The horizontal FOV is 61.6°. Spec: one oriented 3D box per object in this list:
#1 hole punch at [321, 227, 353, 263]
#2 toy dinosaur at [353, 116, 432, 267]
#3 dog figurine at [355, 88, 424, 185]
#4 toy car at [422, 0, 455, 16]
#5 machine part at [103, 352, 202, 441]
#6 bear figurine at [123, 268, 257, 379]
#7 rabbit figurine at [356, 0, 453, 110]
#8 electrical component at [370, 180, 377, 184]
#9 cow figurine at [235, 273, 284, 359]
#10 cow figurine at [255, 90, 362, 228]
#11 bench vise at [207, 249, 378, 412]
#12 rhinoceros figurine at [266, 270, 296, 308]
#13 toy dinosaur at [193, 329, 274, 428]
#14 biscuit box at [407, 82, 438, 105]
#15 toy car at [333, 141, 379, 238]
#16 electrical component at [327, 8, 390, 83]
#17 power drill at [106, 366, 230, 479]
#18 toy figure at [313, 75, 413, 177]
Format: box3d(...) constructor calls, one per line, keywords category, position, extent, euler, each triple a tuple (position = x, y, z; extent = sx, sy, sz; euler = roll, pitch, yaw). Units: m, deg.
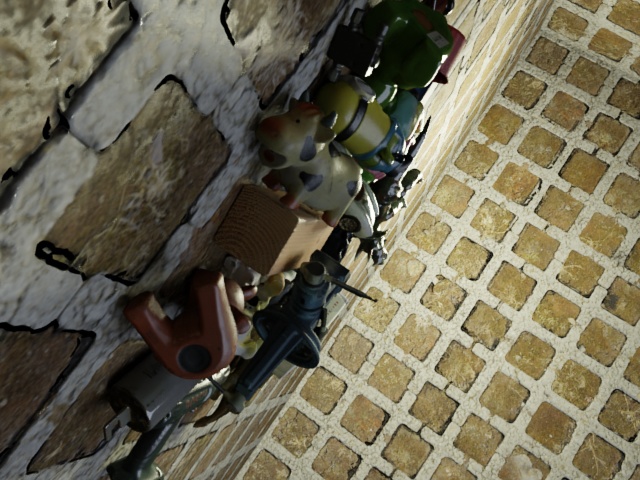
box3d(category="hole punch", position=(-0.002, -0.003, 0.983), extent=(0.142, 0.116, 0.092), euler=(-65, 173, 35))
box3d(category="toy dinosaur", position=(0.152, -0.110, 1.315), extent=(0.192, 0.131, 0.404), euler=(-46, 158, -41))
box3d(category="dog figurine", position=(0.072, -0.140, 0.917), extent=(0.219, 0.108, 0.191), euler=(-52, 171, -13))
box3d(category="toy car", position=(0.152, -0.323, 0.884), extent=(0.089, 0.053, 0.202), euler=(-37, 163, -30))
box3d(category="machine part", position=(-0.201, 0.177, 0.738), extent=(0.243, 0.079, 0.079), euler=(-41, 160, -48))
box3d(category="bear figurine", position=(-0.145, 0.079, 0.671), extent=(0.196, 0.120, 0.131), euler=(-94, 167, -68))
box3d(category="rabbit figurine", position=(0.100, -0.259, 0.782), extent=(0.170, 0.121, 0.159), euler=(-43, -173, 44))
box3d(category="electrical component", position=(0.105, -0.177, 1.029), extent=(0.119, 0.075, 0.048), euler=(-59, 169, 31))
box3d(category="cow figurine", position=(-0.126, 0.110, 0.869), extent=(0.167, 0.098, 0.068), euler=(-63, -149, 18))
box3d(category="cow figurine", position=(-0.009, -0.100, 0.677), extent=(0.127, 0.086, 0.194), euler=(-52, 146, 10))
box3d(category="bench vise", position=(-0.047, 0.134, 0.761), extent=(0.240, 0.129, 0.223), euler=(-49, 176, -32))
box3d(category="rhinoceros figurine", position=(-0.080, 0.095, 1.009), extent=(0.112, 0.073, 0.190), euler=(-60, 168, 7))
box3d(category="toy dinosaur", position=(-0.114, 0.241, 1.205), extent=(0.471, 0.105, 0.198), euler=(-47, 175, -3))
box3d(category="biscuit box", position=(0.197, -0.311, 1.072), extent=(0.202, 0.059, 0.063), euler=(-58, 168, 6))
box3d(category="toy car", position=(0.037, -0.090, 0.822), extent=(0.201, 0.056, 0.073), euler=(61, 33, -34))
box3d(category="electrical component", position=(0.045, -0.233, 0.667), extent=(0.021, 0.063, 0.094), euler=(-38, 159, -57))
box3d(category="power drill", position=(-0.244, 0.301, 0.889), extent=(0.207, 0.086, 0.232), euler=(-53, 167, 3))
box3d(category="toy figure", position=(0.063, -0.151, 0.753), extent=(0.180, 0.082, 0.089), euler=(44, 61, -42))
